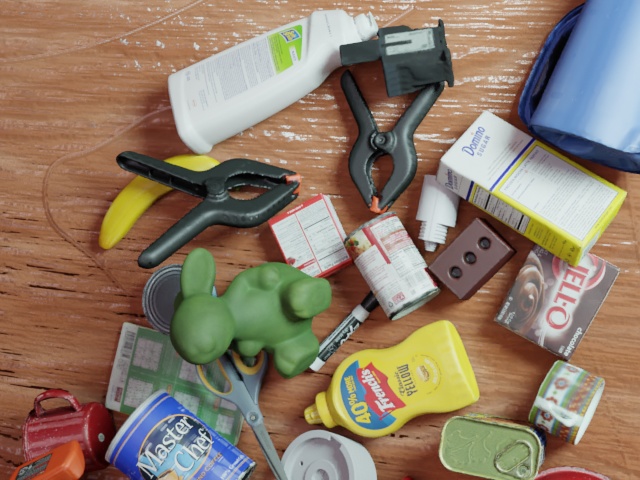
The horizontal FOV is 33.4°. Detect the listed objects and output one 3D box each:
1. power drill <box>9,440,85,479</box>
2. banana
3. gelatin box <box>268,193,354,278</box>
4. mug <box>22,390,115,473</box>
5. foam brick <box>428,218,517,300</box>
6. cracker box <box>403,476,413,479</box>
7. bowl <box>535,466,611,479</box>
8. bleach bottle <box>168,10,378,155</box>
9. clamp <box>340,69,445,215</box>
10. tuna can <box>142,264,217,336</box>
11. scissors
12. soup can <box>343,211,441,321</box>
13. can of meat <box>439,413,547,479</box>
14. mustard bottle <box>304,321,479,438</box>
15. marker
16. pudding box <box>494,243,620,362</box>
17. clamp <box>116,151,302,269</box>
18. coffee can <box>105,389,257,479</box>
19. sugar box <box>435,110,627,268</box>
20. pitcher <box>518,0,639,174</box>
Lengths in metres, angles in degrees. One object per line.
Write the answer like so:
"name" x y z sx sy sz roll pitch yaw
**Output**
"power drill" -0.259 0.322 1.233 0.184 0.057 0.187 -27 111 14
"banana" -0.194 -0.056 1.286 0.198 0.037 0.069 -24 79 16
"gelatin box" -0.008 0.002 1.224 0.073 0.030 0.089 -28 79 14
"mug" -0.300 0.229 1.274 0.081 0.093 0.117 -12 110 12
"foam brick" 0.166 0.021 1.152 0.053 0.051 0.078 46 101 15
"cracker box" 0.120 0.386 1.136 0.214 0.072 0.164 39 99 16
"bowl" 0.260 0.303 1.070 0.162 0.055 0.162 -1 68 2
"bleach bottle" -0.049 -0.192 1.228 0.251 0.068 0.102 -21 65 15
"clamp" 0.065 -0.116 1.203 0.120 0.039 0.171 13 84 26
"tuna can" -0.166 0.072 1.271 0.086 0.033 0.086 -1 87 18
"scissors" -0.065 0.184 1.212 0.096 0.016 0.202 -44 66 -3
"soup can" 0.080 0.029 1.173 0.068 0.068 0.102 -34 78 14
"can of meat" 0.184 0.215 1.118 0.102 0.083 0.057 8 89 19
"mustard bottle" 0.071 0.164 1.173 0.192 0.058 0.096 -23 81 16
"marker" 0.030 0.100 1.211 0.020 0.020 0.121 45 101 16
"pudding box" 0.251 0.059 1.128 0.090 0.039 0.113 29 96 18
"clamp" -0.122 -0.041 1.209 0.210 0.036 0.164 -3 54 -9
"coffee can" -0.157 0.251 1.210 0.140 0.102 0.103 37 98 9
"sugar box" 0.220 -0.056 1.123 0.176 0.048 0.093 33 60 20
"pitcher" 0.307 -0.199 1.087 0.149 0.145 0.243 22 90 6
